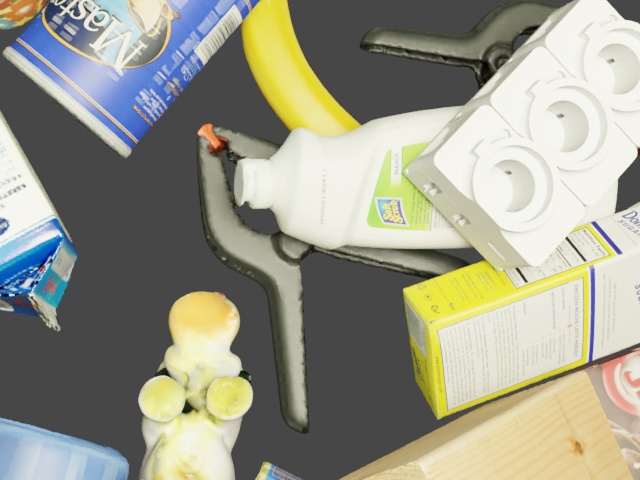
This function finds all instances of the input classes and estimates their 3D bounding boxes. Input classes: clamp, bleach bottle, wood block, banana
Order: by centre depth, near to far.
[{"bbox_3d":[0.094,0.151,0.618,0.090,0.205,0.091,-28,80,36],"label":"wood block"},{"bbox_3d":[0.069,-0.045,0.692,0.250,0.068,0.102,-1,96,-18],"label":"bleach bottle"},{"bbox_3d":[-0.005,0.001,0.724,0.164,0.036,0.210,-32,84,-12],"label":"clamp"},{"bbox_3d":[-0.005,-0.109,0.743,0.069,0.037,0.198,-26,83,-7],"label":"banana"},{"bbox_3d":[0.122,-0.109,0.755,0.171,0.039,0.120,-16,98,-9],"label":"clamp"}]

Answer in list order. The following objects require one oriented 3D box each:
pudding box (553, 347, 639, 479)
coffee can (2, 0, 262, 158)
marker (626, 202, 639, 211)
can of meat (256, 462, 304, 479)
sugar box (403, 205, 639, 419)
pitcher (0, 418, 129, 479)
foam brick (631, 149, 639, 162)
[{"bbox_3d":[0.220,0.131,0.718,0.090,0.039,0.113,-20,82,-8],"label":"pudding box"},{"bbox_3d":[-0.121,-0.139,0.698,0.103,0.103,0.140,40,86,3],"label":"coffee can"},{"bbox_3d":[0.247,-0.028,0.759,0.121,0.020,0.020,-28,83,-9],"label":"marker"},{"bbox_3d":[-0.019,0.202,0.677,0.084,0.057,0.102,26,79,2],"label":"can of meat"},{"bbox_3d":[0.146,0.046,0.701,0.176,0.093,0.048,-20,42,-10],"label":"sugar box"},{"bbox_3d":[-0.206,0.230,0.628,0.149,0.145,0.243,19,75,-14],"label":"pitcher"},{"bbox_3d":[0.225,-0.097,0.740,0.053,0.078,0.051,40,80,0],"label":"foam brick"}]
